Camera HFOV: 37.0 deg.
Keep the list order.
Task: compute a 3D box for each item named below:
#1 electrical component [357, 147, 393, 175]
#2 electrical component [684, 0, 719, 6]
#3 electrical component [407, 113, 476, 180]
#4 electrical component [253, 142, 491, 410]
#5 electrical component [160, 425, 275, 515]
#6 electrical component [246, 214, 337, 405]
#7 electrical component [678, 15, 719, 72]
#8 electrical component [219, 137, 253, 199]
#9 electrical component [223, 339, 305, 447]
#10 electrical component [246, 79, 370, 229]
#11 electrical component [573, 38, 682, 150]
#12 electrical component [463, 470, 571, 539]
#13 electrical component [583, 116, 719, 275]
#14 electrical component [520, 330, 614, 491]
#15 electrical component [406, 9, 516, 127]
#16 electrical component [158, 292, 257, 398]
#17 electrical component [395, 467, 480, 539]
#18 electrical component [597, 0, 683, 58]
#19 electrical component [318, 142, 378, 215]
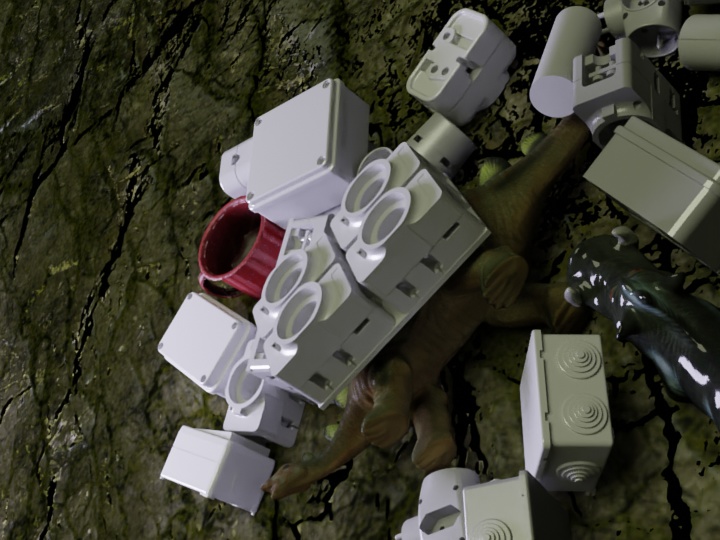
[{"bbox_3d":[0.033,-0.058,0.972,0.043,0.077,0.079,-4,63,44],"label":"electrical component"},{"bbox_3d":[0.286,-0.253,0.843,0.061,0.096,0.061,-1,61,14],"label":"electrical component"},{"bbox_3d":[0.073,-0.111,0.986,0.047,0.055,0.055,-49,40,4],"label":"electrical component"},{"bbox_3d":[0.000,0.000,0.827,0.186,0.060,0.105,-47,29,12],"label":"electrical component"},{"bbox_3d":[-0.134,0.180,0.997,0.096,0.062,0.061,6,70,47],"label":"electrical component"},{"bbox_3d":[-0.031,0.036,0.966,0.062,0.089,0.150,-7,61,43],"label":"electrical component"},{"bbox_3d":[0.288,-0.171,0.815,0.081,0.043,0.043,16,77,49],"label":"electrical component"},{"bbox_3d":[-0.089,-0.094,1.106,0.059,0.095,0.053,-23,50,34],"label":"electrical component"},{"bbox_3d":[-0.086,0.112,0.998,0.050,0.056,0.089,-6,61,43],"label":"electrical component"},{"bbox_3d":[-0.049,-0.109,1.018,0.109,0.056,0.108,-22,51,34],"label":"electrical component"},{"bbox_3d":[0.207,-0.125,0.830,0.050,0.089,0.055,-18,53,37],"label":"electrical component"},{"bbox_3d":[0.107,0.193,0.717,0.048,0.099,0.099,-16,53,22],"label":"electrical component"},{"bbox_3d":[0.227,-0.054,0.773,0.057,0.078,0.113,-54,39,9],"label":"electrical component"},{"bbox_3d":[0.142,0.100,0.746,0.048,0.099,0.099,0,57,2],"label":"electrical component"},{"bbox_3d":[0.098,-0.186,1.005,0.095,0.059,0.054,-55,39,3],"label":"electrical component"},{"bbox_3d":[-0.143,0.077,1.078,0.113,0.057,0.078,26,85,50],"label":"electrical component"},{"bbox_3d":[0.058,0.198,0.805,0.079,0.043,0.077,-29,47,30],"label":"electrical component"},{"bbox_3d":[0.231,-0.217,0.901,0.079,0.044,0.077,-13,56,40],"label":"electrical component"},{"bbox_3d":[-0.005,-0.073,1.039,0.059,0.054,0.095,-6,61,43],"label":"electrical component"}]
